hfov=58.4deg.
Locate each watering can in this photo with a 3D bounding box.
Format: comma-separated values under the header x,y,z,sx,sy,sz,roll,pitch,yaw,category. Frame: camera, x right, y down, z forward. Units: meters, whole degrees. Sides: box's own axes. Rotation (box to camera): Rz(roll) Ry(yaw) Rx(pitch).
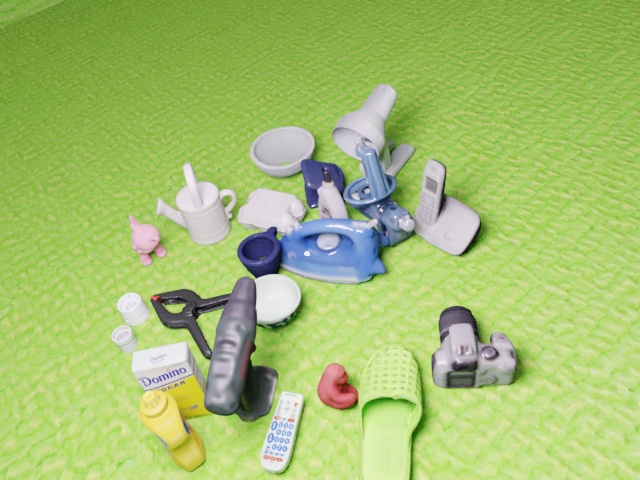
x,y,z,sx,sy,sz,roll,pitch,yaw,category
-0.280,-0.084,1.293,0.173,0.194,0.100,-32,50,-18,watering can

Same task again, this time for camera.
x,y,z,sx,sy,sz,roll,pitch,yaw,category
0.266,0.180,1.014,0.143,0.101,0.137,-4,47,7,camera

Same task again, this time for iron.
x,y,z,sx,sy,sz,roll,pitch,yaw,category
0.011,0.004,1.195,0.258,0.142,0.118,1,48,12,iron

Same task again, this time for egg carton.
x,y,z,sx,sy,sz,roll,pitch,yaw,category
-0.111,-0.062,1.328,0.150,0.069,0.107,12,51,20,egg carton

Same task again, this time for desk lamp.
x,y,z,sx,sy,sz,roll,pitch,yaw,category
0.129,-0.245,1.354,0.117,0.214,0.203,21,55,27,desk lamp

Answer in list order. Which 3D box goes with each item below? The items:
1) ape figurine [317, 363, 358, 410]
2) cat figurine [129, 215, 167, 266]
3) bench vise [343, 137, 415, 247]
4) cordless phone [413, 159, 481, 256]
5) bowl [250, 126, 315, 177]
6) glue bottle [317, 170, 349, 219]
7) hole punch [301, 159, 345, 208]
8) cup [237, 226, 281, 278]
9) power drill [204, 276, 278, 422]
x,y,z,sx,sy,sz,roll,pitch,yaw,category
0.030,0.249,1.000,0.076,0.092,0.077,-6,47,5,ape figurine
-0.400,-0.009,1.298,0.067,0.118,0.127,-31,50,-17,cat figurine
0.135,-0.109,1.223,0.206,0.220,0.122,27,58,31,bench vise
0.263,-0.070,1.187,0.094,0.185,0.147,-39,53,-24,cordless phone
-0.090,-0.212,1.459,0.167,0.075,0.167,-5,47,6,bowl
0.023,-0.087,1.255,0.037,0.173,0.078,-38,52,-23,glue bottle
0.008,-0.145,1.367,0.101,0.091,0.108,-12,47,-1,hole punch
-0.116,0.036,1.221,0.091,0.095,0.118,13,51,21,cup
-0.133,0.208,0.987,0.075,0.209,0.229,1,48,11,power drill
